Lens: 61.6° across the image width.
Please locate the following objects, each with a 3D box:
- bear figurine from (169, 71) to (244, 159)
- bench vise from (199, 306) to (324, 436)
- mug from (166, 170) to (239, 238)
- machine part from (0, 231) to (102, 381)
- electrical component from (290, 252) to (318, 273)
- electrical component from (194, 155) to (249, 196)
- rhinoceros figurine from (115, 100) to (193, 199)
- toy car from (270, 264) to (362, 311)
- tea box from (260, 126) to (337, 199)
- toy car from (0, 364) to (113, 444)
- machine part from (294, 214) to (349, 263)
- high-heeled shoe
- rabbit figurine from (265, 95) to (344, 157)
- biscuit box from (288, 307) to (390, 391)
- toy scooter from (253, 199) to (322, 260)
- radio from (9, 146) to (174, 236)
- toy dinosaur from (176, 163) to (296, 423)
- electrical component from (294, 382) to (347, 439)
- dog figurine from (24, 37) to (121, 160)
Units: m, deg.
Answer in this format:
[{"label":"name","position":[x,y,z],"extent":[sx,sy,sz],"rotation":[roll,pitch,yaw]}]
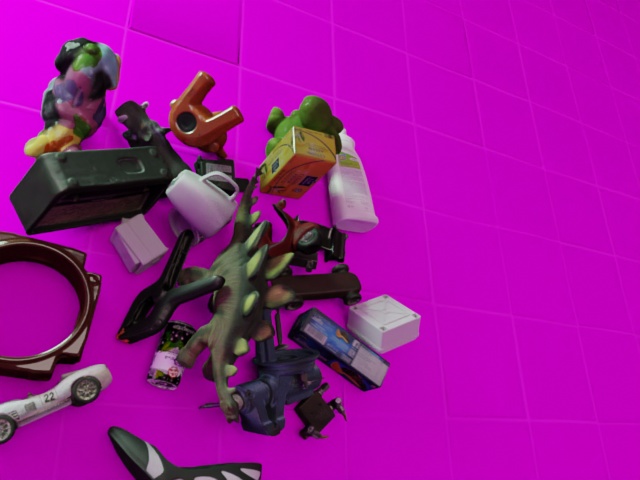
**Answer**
[{"label":"bear figurine","position":[-0.205,-0.222,1.019],"extent":[0.120,0.132,0.196],"rotation":[51,10,0]},{"label":"bench vise","position":[-0.087,0.203,0.936],"extent":[0.223,0.129,0.240],"rotation":[-3,88,-39]},{"label":"mug","position":[-0.198,-0.073,0.909],"extent":[0.107,0.109,0.081],"rotation":[40,23,-22]},{"label":"machine part","position":[-0.447,0.099,0.806],"extent":[0.201,0.087,0.201],"rotation":[18,62,-23]},{"label":"electrical component","position":[-0.037,0.037,1.077],"extent":[0.063,0.021,0.094],"rotation":[10,23,-5]},{"label":"electrical component","position":[-0.192,-0.121,1.076],"extent":[0.119,0.048,0.075],"rotation":[8,66,-25]},{"label":"rhinoceros figurine","position":[-0.307,-0.166,0.990],"extent":[0.073,0.112,0.190],"rotation":[-41,100,-34]},{"label":"toy car","position":[-0.007,0.096,1.084],"extent":[0.202,0.053,0.089],"rotation":[-3,55,-30]},{"label":"tea box","position":[-0.049,-0.153,1.098],"extent":[0.098,0.169,0.068],"rotation":[8,64,-26]},{"label":"toy car","position":[-0.403,0.238,0.776],"extent":[0.202,0.073,0.056],"rotation":[-21,84,-35]},{"label":"machine part","position":[-0.002,-0.003,1.141],"extent":[0.139,0.039,0.084],"rotation":[23,64,-22]},{"label":"high-heeled shoe","position":[-0.202,0.342,0.847],"extent":[0.248,0.086,0.145],"rotation":[50,50,-7]},{"label":"rabbit figurine","position":[-0.024,-0.233,1.147],"extent":[0.159,0.170,0.121],"rotation":[18,62,-22]},{"label":"biscuit box","position":[0.037,0.215,1.051],"extent":[0.202,0.063,0.059],"rotation":[38,56,-10]},{"label":"toy scooter","position":[-0.093,-0.009,1.041],"extent":[0.184,0.075,0.135],"rotation":[-24,60,2]},{"label":"radio","position":[-0.359,-0.085,0.872],"extent":[0.229,0.131,0.073],"rotation":[-21,78,-56]},{"label":"toy dinosaur","position":[-0.137,0.067,0.906],"extent":[0.105,0.199,0.471],"rotation":[36,36,-44]},{"label":"electrical component","position":[0.000,0.320,0.993],"extent":[0.102,0.045,0.078],"rotation":[-28,86,-36]},{"label":"dog figurine","position":[-0.421,-0.215,0.911],"extent":[0.108,0.191,0.219],"rotation":[22,44,-28]}]
